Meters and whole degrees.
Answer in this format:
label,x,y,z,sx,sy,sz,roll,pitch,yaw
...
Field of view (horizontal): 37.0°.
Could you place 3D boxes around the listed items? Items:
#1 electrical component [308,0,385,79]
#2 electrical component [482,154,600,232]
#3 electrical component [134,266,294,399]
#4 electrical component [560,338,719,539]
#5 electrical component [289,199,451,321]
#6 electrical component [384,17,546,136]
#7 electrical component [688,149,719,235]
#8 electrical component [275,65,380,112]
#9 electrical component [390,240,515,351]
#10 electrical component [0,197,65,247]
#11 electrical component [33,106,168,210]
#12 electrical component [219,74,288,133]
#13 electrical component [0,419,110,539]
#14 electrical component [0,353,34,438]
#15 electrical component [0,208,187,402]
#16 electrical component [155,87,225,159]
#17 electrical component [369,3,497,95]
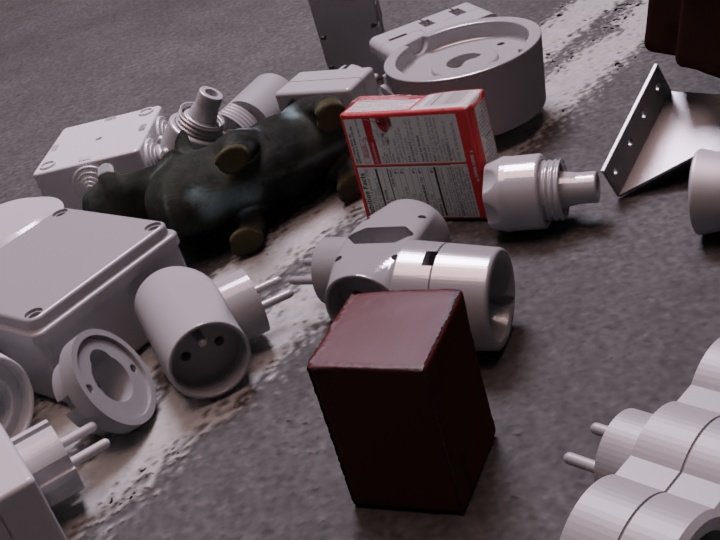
label,x,y,z,sx,sy,sz,roll,pitch,yaw
electrical component,-0.008,-0.207,0.895,0.050,0.089,0.055,-12,30,9
electrical component,0.102,-0.044,0.603,0.062,0.043,0.043,-3,32,22
electrical component,-0.074,0.025,0.575,0.079,0.044,0.077,-25,30,-14
electrical component,0.110,0.072,0.388,0.074,0.052,0.138,14,41,43
electrical component,0.000,0.000,0.580,0.079,0.043,0.077,-1,33,27
electrical component,0.076,-0.124,0.738,0.108,0.060,0.108,-13,29,7
electrical component,0.198,-0.040,0.542,0.055,0.045,0.045,2,34,30
electrical component,-0.012,-0.129,0.805,0.066,0.047,0.076,3,35,32
electrical component,0.046,0.013,0.523,0.047,0.055,0.055,2,34,24
electrical component,-0.227,-0.011,0.711,0.080,0.051,0.080,-13,29,7
electrical component,-0.189,-0.079,0.813,0.100,0.048,0.099,-12,30,10
electrical component,-0.083,-0.113,0.820,0.043,0.043,0.081,0,33,28
electrical component,-0.152,0.094,0.494,0.076,0.047,0.083,-29,31,-21
electrical component,-0.208,0.069,0.557,0.057,0.058,0.078,-1,33,32
electrical component,-0.171,0.017,0.628,0.109,0.056,0.109,9,38,39
electrical component,-0.116,-0.100,0.768,0.048,0.062,0.048,20,32,-13
electrical component,0.062,-0.163,0.822,0.089,0.050,0.055,-23,29,-10
